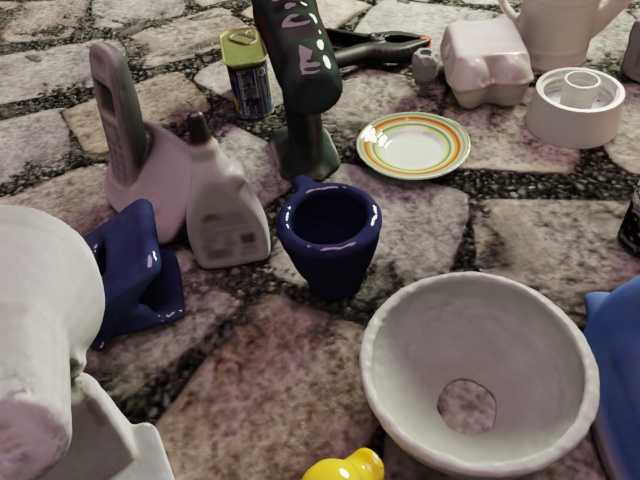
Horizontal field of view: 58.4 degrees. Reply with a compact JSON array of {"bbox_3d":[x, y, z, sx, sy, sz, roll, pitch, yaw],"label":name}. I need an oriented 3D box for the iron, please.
[{"bbox_3d":[0.255,0.114,0.363,0.118,0.142,0.258,0,46,6],"label":"iron"}]

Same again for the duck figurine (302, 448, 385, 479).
[{"bbox_3d":[0.004,0.177,0.368,0.105,0.086,0.077,-33,51,-24],"label":"duck figurine"}]

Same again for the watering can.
[{"bbox_3d":[0.327,-0.331,0.750,0.172,0.194,0.101,-3,46,3],"label":"watering can"}]

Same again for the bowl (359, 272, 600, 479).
[{"bbox_3d":[0.113,0.109,0.430,0.167,0.075,0.167,-3,46,3],"label":"bowl"}]

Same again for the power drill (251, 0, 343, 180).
[{"bbox_3d":[-0.029,-0.181,0.632,0.075,0.209,0.229,-14,46,-7],"label":"power drill"}]

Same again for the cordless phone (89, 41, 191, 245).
[{"bbox_3d":[-0.178,-0.097,0.583,0.147,0.185,0.094,31,57,31],"label":"cordless phone"}]

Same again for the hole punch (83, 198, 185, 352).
[{"bbox_3d":[-0.186,0.029,0.527,0.101,0.091,0.108,-16,46,-9],"label":"hole punch"}]

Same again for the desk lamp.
[{"bbox_3d":[-0.169,0.108,0.363,0.118,0.214,0.202,-25,48,-17],"label":"desk lamp"}]

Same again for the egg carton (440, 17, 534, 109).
[{"bbox_3d":[0.216,-0.238,0.759,0.107,0.069,0.150,-3,46,3],"label":"egg carton"}]

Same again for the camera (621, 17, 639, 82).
[{"bbox_3d":[0.489,-0.252,0.723,0.143,0.101,0.136,-25,49,-17],"label":"camera"}]

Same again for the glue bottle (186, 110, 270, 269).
[{"bbox_3d":[-0.094,-0.044,0.531,0.078,0.173,0.037,-9,46,-2],"label":"glue bottle"}]

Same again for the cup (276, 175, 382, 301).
[{"bbox_3d":[0.005,0.002,0.531,0.092,0.095,0.117,-22,48,-15],"label":"cup"}]
